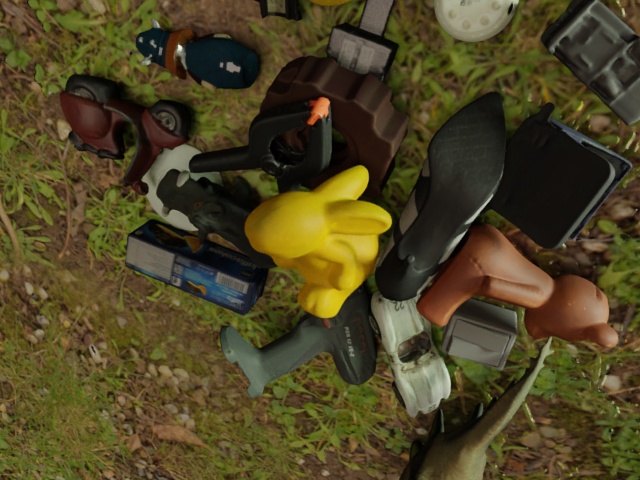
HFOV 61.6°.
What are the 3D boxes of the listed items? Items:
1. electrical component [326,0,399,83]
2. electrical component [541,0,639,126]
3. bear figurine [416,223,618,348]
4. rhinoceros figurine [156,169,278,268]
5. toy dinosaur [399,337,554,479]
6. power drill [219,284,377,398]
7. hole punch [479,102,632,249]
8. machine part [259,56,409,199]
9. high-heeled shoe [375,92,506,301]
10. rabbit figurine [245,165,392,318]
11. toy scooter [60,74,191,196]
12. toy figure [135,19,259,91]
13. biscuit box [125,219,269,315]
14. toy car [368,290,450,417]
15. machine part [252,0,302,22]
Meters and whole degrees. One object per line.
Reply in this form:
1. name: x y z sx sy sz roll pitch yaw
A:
1. electrical component: 0.049 -0.212 0.597 0.075 0.048 0.119 26 121 5
2. electrical component: 0.275 -0.164 0.503 0.134 0.115 0.058 42 122 -1
3. bear figurine: 0.231 0.068 0.630 0.196 0.120 0.132 33 124 -5
4. rhinoceros figurine: -0.123 -0.026 0.704 0.190 0.112 0.073 34 121 -10
5. toy dinosaur: 0.163 0.320 0.720 0.105 0.198 0.471 33 120 2
6. power drill: -0.029 0.115 0.736 0.207 0.086 0.231 -25 114 -4
7. hole punch: 0.254 -0.064 0.584 0.116 0.092 0.142 47 128 30
8. machine part: 0.011 -0.119 0.614 0.180 0.056 0.179 18 143 14
9. high-heeled shoe: 0.140 -0.041 0.624 0.086 0.145 0.248 30 81 10
10. rabbit figurine: -0.001 -0.002 0.579 0.162 0.173 0.122 -33 58 21
11. toy scooter: -0.267 -0.136 0.721 0.184 0.075 0.135 19 110 6
12. toy figure: -0.153 -0.221 0.655 0.155 0.064 0.057 18 156 15
13. biscuit box: -0.179 0.037 0.783 0.203 0.063 0.059 21 119 8
14. toy car: 0.122 0.148 0.718 0.073 0.056 0.201 -25 108 -14
15. machine part: -0.086 -0.289 0.596 0.139 0.039 0.084 17 156 13
